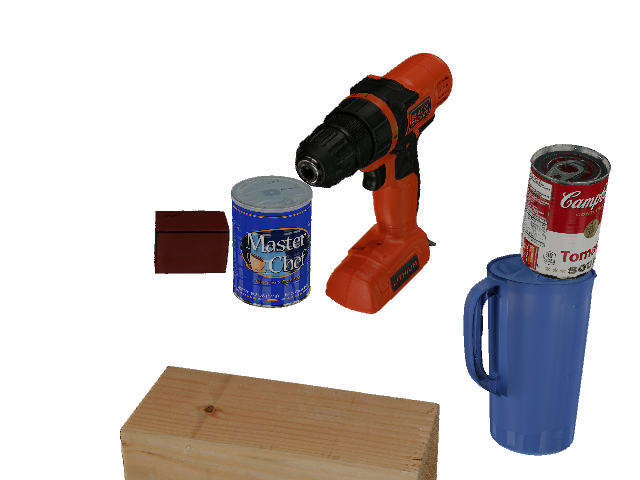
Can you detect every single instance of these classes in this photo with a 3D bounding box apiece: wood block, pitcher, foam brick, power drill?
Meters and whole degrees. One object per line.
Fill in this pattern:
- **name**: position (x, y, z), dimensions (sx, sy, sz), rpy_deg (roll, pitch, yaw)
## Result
- **wood block**: position (-0.025, 0.160, 0.756), dimensions (0.206, 0.090, 0.090), rpy_deg (6, 27, 15)
- **pitcher**: position (0.265, 0.145, 1.356), dimensions (0.149, 0.243, 0.144), rpy_deg (5, 16, 18)
- **foam brick**: position (-0.139, 0.001, 1.145), dimensions (0.078, 0.051, 0.053), rpy_deg (0, 25, -10)
- **power drill**: position (0.042, -0.036, 0.843), dimensions (0.057, 0.188, 0.184), rpy_deg (24, 42, 27)

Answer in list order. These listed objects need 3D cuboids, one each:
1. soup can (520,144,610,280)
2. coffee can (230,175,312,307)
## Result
- **soup can**: position (0.215, -0.025, 0.947), dimensions (0.068, 0.102, 0.068), rpy_deg (0, 33, 0)
- **coffee can**: position (-0.062, 0.001, 1.366), dimensions (0.103, 0.140, 0.103), rpy_deg (1, 26, -1)
